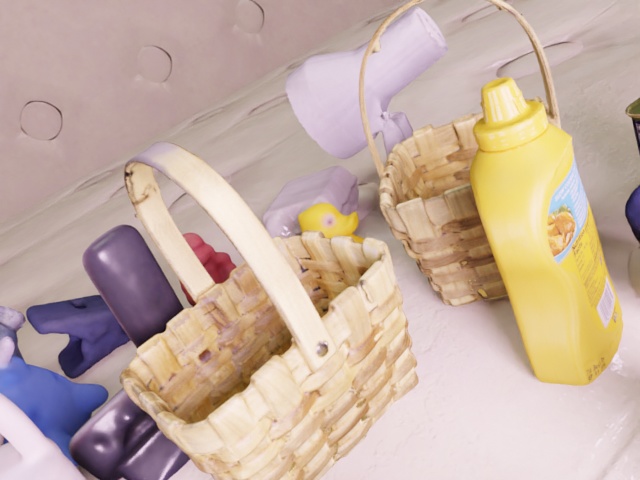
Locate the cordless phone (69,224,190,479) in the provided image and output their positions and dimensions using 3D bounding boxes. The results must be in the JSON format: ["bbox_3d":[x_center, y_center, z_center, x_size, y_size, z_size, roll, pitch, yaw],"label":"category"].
[{"bbox_3d":[-0.157,0.093,0.461,0.093,0.185,0.148,-2,33,44],"label":"cordless phone"}]

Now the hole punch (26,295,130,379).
[{"bbox_3d":[-0.298,0.101,0.714,0.101,0.091,0.108,-37,25,-25],"label":"hole punch"}]

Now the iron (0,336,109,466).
[{"bbox_3d":[-0.331,0.185,0.504,0.258,0.142,0.118,-25,23,3],"label":"iron"}]

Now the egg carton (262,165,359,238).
[{"bbox_3d":[-0.009,-0.037,0.731,0.107,0.069,0.150,-16,25,24],"label":"egg carton"}]

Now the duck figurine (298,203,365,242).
[{"bbox_3d":[0.006,0.002,0.611,0.104,0.086,0.077,-15,25,25],"label":"duck figurine"}]

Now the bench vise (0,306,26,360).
[{"bbox_3d":[-0.457,0.132,0.648,0.121,0.220,0.208,-12,27,30],"label":"bench vise"}]

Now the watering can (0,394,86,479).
[{"bbox_3d":[-0.194,0.164,0.336,0.172,0.194,0.101,-6,30,39],"label":"watering can"}]

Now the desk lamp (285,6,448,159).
[{"bbox_3d":[0.090,-0.138,0.656,0.202,0.214,0.118,-15,25,24],"label":"desk lamp"}]

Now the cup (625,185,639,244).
[{"bbox_3d":[0.243,0.001,0.351,0.091,0.095,0.118,-14,26,27],"label":"cup"}]

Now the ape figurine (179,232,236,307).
[{"bbox_3d":[-0.143,0.033,0.694,0.078,0.092,0.075,-39,26,-28],"label":"ape figurine"}]
